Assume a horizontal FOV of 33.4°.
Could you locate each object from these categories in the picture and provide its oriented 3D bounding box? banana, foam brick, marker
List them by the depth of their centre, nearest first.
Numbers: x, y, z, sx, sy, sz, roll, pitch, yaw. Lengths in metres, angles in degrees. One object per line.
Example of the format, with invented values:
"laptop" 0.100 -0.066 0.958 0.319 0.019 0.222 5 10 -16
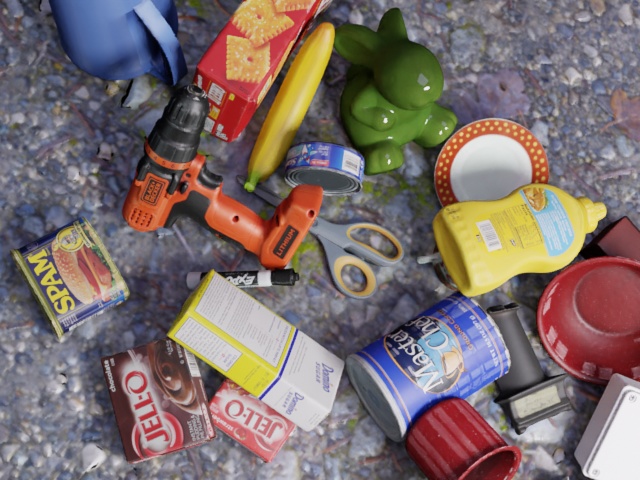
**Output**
"marker" -0.081 0.041 1.119 0.121 0.020 0.020 -3 77 15
"banana" -0.032 -0.141 1.157 0.037 0.070 0.198 23 94 -15
"foam brick" 0.345 0.021 1.207 0.051 0.053 0.078 -42 86 -16

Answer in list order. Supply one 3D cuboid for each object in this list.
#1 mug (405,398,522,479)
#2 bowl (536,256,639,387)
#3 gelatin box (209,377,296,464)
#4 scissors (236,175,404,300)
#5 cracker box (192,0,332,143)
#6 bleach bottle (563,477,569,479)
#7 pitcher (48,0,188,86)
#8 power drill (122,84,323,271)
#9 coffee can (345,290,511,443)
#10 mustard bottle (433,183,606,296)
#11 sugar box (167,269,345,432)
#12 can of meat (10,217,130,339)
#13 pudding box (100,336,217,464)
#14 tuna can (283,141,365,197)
"mug" 0.138 0.221 1.070 0.093 0.117 0.082 -19 47 -27
"bowl" 0.320 0.079 1.162 0.162 0.162 0.055 36 31 -1
"gelatin box" -0.068 0.178 1.110 0.089 0.030 0.073 35 75 0
"scissors" -0.008 0.001 1.168 0.201 0.016 0.096 17 76 -6
"cracker box" -0.054 -0.220 1.132 0.072 0.164 0.213 34 74 -4
"bleach bottle" 0.348 0.343 1.121 0.251 0.068 0.103 38 118 5
"pitcher" -0.207 -0.252 1.070 0.149 0.243 0.145 3 80 -4
"power drill" -0.095 -0.056 1.095 0.187 0.185 0.057 25 39 -8
"coffee can" 0.112 0.131 1.115 0.140 0.103 0.103 -30 84 -15
"mustard bottle" 0.221 -0.010 1.130 0.191 0.058 0.096 -16 71 -20
"sugar box" -0.062 0.112 1.086 0.176 0.093 0.048 38 118 -8
"can of meat" -0.256 0.037 1.095 0.083 0.057 0.102 -29 85 -18
"pudding box" -0.163 0.160 1.079 0.090 0.039 0.113 -19 78 8
"tuna can" 0.005 -0.077 1.151 0.086 0.086 0.034 10 74 -8
